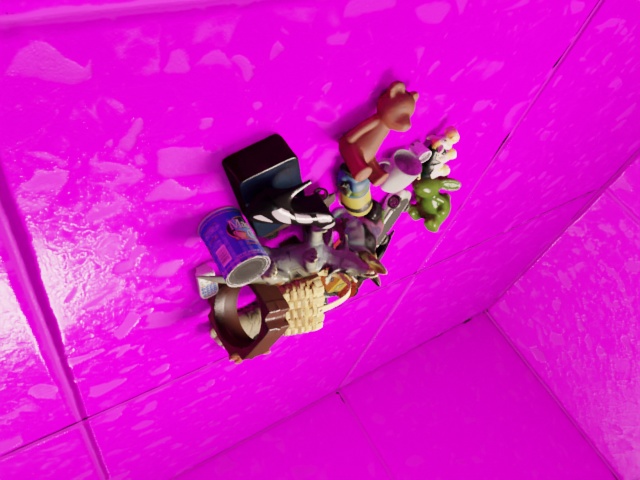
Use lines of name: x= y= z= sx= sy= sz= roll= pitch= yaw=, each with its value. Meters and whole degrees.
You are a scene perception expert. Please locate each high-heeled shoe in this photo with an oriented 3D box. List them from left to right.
high-heeled shoe: x=-0.055 y=-0.044 z=1.094 sx=0.145 sy=0.086 sz=0.248 roll=-31 pitch=154 yaw=1

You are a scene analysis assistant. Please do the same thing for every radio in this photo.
radio: x=-0.105 y=-0.107 z=1.097 sx=0.131 sy=0.073 sz=0.229 roll=-31 pitch=157 yaw=-10

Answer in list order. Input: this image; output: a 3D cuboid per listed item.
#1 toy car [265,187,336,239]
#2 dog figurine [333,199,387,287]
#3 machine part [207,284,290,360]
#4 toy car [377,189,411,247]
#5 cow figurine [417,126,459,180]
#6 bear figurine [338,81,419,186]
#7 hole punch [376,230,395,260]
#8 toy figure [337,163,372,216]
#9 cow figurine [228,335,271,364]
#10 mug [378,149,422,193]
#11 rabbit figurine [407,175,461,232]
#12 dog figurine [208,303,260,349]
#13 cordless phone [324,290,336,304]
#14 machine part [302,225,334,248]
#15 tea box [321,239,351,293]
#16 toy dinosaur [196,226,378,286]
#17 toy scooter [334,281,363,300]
toy car: x=-0.058 y=-0.066 z=1.248 sx=0.202 sy=0.053 sz=0.089 roll=-27 pitch=159 yaw=-5
dog figurine: x=0.127 y=0.011 z=1.418 sx=0.191 sy=0.219 sz=0.108 roll=-22 pitch=156 yaw=-23
machine part: x=-0.183 y=0.183 z=1.367 sx=0.087 sy=0.201 sz=0.201 roll=-5 pitch=142 yaw=-51
toy car: x=0.189 y=-0.060 z=1.529 sx=0.073 sy=0.056 sz=0.201 roll=8 pitch=119 yaw=-55
cow figurine: x=0.297 y=-0.224 z=1.389 sx=0.098 sy=0.068 sz=0.167 roll=-20 pitch=151 yaw=-16
bear figurine: x=0.137 y=-0.222 z=1.121 sx=0.196 sy=0.132 sz=0.120 roll=-38 pitch=159 yaw=22
hole punch: x=0.156 y=0.021 z=1.651 sx=0.116 sy=0.092 sz=0.142 roll=-53 pitch=172 yaw=-47
toy figure: x=0.082 y=-0.122 z=1.277 sx=0.082 sy=0.089 sz=0.180 roll=-22 pitch=156 yaw=-8
cow figurine: x=-0.199 y=0.293 z=1.669 sx=0.195 sy=0.127 sz=0.085 roll=-23 pitch=156 yaw=9
mug: x=0.183 y=-0.165 z=1.342 sx=0.109 sy=0.081 sz=0.107 roll=6 pitch=149 yaw=-20
rabbit figurine: x=0.327 y=-0.128 z=1.543 sx=0.159 sy=0.121 sz=0.170 roll=-37 pitch=141 yaw=-3
dog figurine: x=-0.214 y=0.227 z=1.557 sx=0.190 sy=0.121 sz=0.172 roll=-51 pitch=157 yaw=2
cordless phone: x=-0.047 y=0.208 z=1.652 sx=0.184 sy=0.089 sz=0.146 roll=-56 pitch=153 yaw=1
machine part: x=-0.003 y=-0.004 z=1.400 sx=0.079 sy=0.079 sz=0.243 roll=-29 pitch=153 yaw=-11
tea box: x=0.066 y=0.067 z=1.588 sx=0.068 sy=0.098 sz=0.169 roll=0 pitch=137 yaw=-53
toy dinosaur: x=-0.073 y=0.058 z=1.283 sx=0.405 sy=0.131 sz=0.192 roll=-10 pitch=153 yaw=6
toy scooter: x=0.088 y=0.133 z=1.762 sx=0.135 sy=0.075 sz=0.183 roll=-8 pitch=141 yaw=-45
